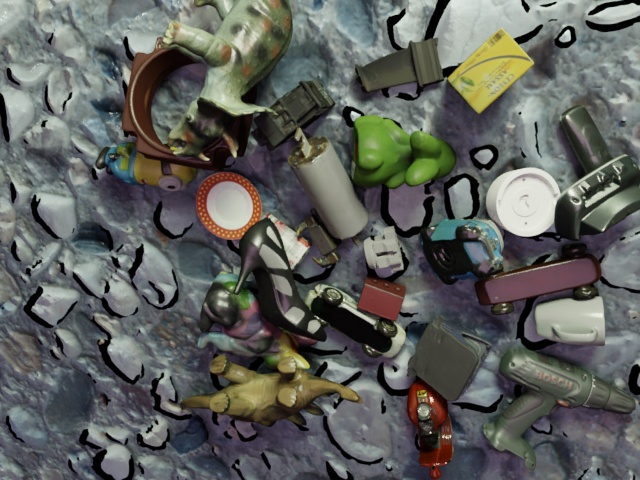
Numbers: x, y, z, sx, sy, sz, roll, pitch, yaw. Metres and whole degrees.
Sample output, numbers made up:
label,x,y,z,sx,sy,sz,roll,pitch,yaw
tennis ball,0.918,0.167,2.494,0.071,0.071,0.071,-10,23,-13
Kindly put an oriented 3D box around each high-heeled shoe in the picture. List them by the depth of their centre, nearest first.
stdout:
label,x,y,z,sx,sy,sz,roll,pitch,yaw
high-heeled shoe,-0.054,0.075,0.954,0.086,0.145,0.248,1,150,49

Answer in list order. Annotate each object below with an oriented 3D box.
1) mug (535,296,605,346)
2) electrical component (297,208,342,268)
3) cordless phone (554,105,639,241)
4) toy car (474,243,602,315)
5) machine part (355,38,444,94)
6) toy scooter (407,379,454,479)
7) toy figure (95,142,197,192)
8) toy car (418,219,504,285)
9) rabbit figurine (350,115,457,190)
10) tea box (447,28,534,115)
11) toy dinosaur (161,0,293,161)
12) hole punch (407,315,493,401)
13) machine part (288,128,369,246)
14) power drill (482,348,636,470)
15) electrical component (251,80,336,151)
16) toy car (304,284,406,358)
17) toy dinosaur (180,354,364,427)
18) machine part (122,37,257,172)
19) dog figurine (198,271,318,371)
label,x,y,z,sx,sy,sz,roll,pitch,yaw
mug,0.419,0.143,0.903,0.107,0.109,0.080,-4,112,27
electrical component,-0.001,-0.002,0.960,0.045,0.078,0.102,-31,98,18
cordless phone,0.402,-0.106,0.823,0.147,0.089,0.184,-29,90,-10
toy car,0.368,0.068,0.914,0.202,0.053,0.089,-16,91,16
machine part,0.127,-0.273,0.870,0.139,0.039,0.084,-9,110,13
toy scooter,0.207,0.358,0.998,0.075,0.135,0.183,-11,103,17
toy figure,-0.316,-0.141,0.987,0.180,0.082,0.089,13,109,11
toy car,0.246,0.006,0.892,0.103,0.162,0.109,-29,94,-26
rabbit figurine,0.141,-0.140,0.862,0.170,0.159,0.121,2,98,-4
tea box,0.241,-0.243,0.782,0.098,0.169,0.068,-42,93,22
toy dinosaur,-0.111,-0.310,0.810,0.192,0.131,0.405,32,74,-21
hole punch,0.239,0.212,0.981,0.116,0.092,0.142,36,118,32
machine part,0.016,-0.084,0.897,0.079,0.079,0.243,-20,127,18
power drill,0.411,0.311,0.968,0.232,0.086,0.207,28,115,4
electrical component,-0.049,-0.204,0.889,0.134,0.115,0.058,-35,95,18
toy car,0.063,0.152,1.009,0.202,0.056,0.073,29,118,3
toy dinosaur,-0.125,0.301,1.026,0.472,0.105,0.198,-7,146,29
machine part,-0.217,-0.225,0.901,0.202,0.087,0.201,11,90,6
dog figurine,-0.110,0.167,1.020,0.219,0.108,0.191,17,128,2
